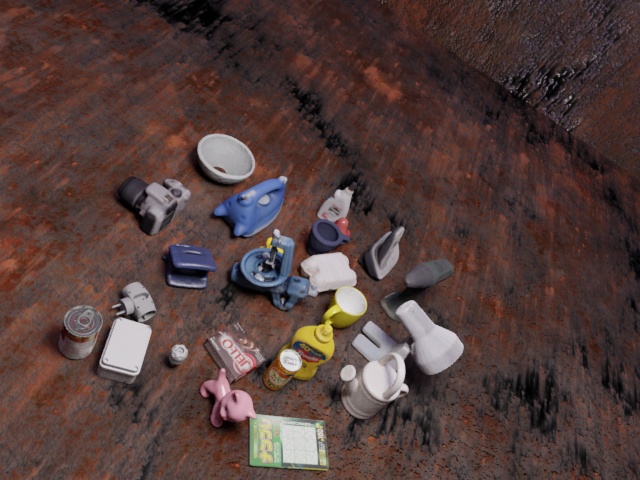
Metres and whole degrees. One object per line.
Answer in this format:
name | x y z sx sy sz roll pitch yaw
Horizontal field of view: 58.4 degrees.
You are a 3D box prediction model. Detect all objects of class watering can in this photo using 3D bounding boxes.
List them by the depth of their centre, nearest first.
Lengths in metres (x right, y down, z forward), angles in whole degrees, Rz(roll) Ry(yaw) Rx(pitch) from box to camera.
watering can | 0.128 0.329 1.309 0.173 0.194 0.100 -3 56 -34

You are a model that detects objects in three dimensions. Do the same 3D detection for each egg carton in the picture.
egg carton | 0.023 0.090 1.536 0.151 0.069 0.107 -7 58 -36

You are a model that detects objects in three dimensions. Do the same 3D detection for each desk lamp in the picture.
desk lamp | 0.219 0.253 1.418 0.203 0.213 0.118 41 43 4

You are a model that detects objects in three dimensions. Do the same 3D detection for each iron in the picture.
iron | -0.156 -0.116 1.542 0.118 0.141 0.259 44 44 8

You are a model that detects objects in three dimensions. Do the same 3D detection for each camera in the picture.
camera | -0.409 -0.109 1.402 0.137 0.100 0.143 36 43 -1

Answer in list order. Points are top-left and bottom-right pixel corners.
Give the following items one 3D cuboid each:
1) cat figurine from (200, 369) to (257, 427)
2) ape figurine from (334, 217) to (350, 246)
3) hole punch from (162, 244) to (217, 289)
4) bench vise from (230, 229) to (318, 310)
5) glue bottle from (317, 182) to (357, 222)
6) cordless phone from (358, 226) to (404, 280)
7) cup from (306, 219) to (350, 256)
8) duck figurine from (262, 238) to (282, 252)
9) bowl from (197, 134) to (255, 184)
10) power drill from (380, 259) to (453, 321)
cat figurine | -0.183 0.324 1.168 0.067 0.117 0.127 -10 60 -38
ape figurine | 0.054 -0.029 1.640 0.078 0.092 0.076 33 43 -4
hole punch | -0.305 0.050 1.342 0.109 0.091 0.101 8 50 -28
bench vise | -0.090 0.062 1.376 0.208 0.219 0.121 13 48 -24
glue bottle | 0.060 -0.110 1.653 0.078 0.173 0.037 30 43 -7
cordless phone | 0.204 0.015 1.632 0.094 0.185 0.148 41 43 4
cup | 0.015 0.006 1.583 0.118 0.095 0.091 13 48 -23
duck figurine | -0.120 0.043 1.471 0.078 0.086 0.104 0 54 -33
bowl | -0.271 -0.213 1.599 0.168 0.074 0.167 18 46 -19
power drill | 0.257 0.129 1.551 0.230 0.208 0.075 -21 67 -42
